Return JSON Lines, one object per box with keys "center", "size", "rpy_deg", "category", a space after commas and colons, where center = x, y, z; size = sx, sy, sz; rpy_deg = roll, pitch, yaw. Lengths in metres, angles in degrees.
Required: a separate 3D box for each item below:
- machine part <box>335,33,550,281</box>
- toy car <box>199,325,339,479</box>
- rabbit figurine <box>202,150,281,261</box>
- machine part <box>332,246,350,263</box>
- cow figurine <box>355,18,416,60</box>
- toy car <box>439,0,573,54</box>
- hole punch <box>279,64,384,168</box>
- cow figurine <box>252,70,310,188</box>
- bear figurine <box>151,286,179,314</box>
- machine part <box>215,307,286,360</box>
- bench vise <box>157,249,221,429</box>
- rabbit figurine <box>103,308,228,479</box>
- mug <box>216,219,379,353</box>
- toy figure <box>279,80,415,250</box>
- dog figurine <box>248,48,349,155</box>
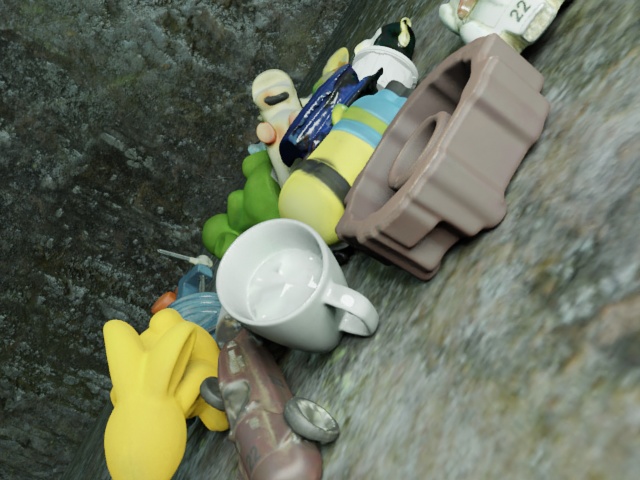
{"center": [0.081, -0.056, 0.383], "size": [0.179, 0.056, 0.179], "rpy_deg": [-54, 13, 18], "category": "machine part"}
{"center": [-0.051, 0.124, 0.411], "size": [0.089, 0.053, 0.202], "rpy_deg": [-60, 28, 8], "category": "toy car"}
{"center": [-0.101, -0.016, 0.788], "size": [0.170, 0.121, 0.159], "rpy_deg": [-31, 41, 27], "category": "rabbit figurine"}
{"center": [-0.001, -0.002, 0.581], "size": [0.139, 0.039, 0.084], "rpy_deg": [-17, 51, 56], "category": "machine part"}
{"center": [0.079, -0.221, 0.724], "size": [0.098, 0.068, 0.167], "rpy_deg": [-27, 35, 55], "category": "cow figurine"}
{"center": [0.145, -0.194, 0.444], "size": [0.073, 0.056, 0.202], "rpy_deg": [-53, 15, 25], "category": "toy car"}
{"center": [0.008, -0.126, 0.595], "size": [0.142, 0.092, 0.115], "rpy_deg": [-50, -24, -9], "category": "hole punch"}
{"center": [-0.035, -0.134, 0.720], "size": [0.085, 0.194, 0.127], "rpy_deg": [-20, 3, 8], "category": "cow figurine"}
{"center": [-0.244, 0.172, 0.861], "size": [0.196, 0.132, 0.120], "rpy_deg": [-39, 3, 20], "category": "bear figurine"}
{"center": [-0.070, 0.064, 0.610], "size": [0.079, 0.079, 0.243], "rpy_deg": [-54, 16, 19], "category": "machine part"}
{"center": [-0.174, 0.124, 0.717], "size": [0.223, 0.128, 0.241], "rpy_deg": [-43, 37, 28], "category": "bench vise"}
{"center": [-0.142, 0.147, 0.500], "size": [0.173, 0.122, 0.162], "rpy_deg": [-83, -5, -67], "category": "rabbit figurine"}
{"center": [-0.006, 0.045, 0.400], "size": [0.107, 0.110, 0.081], "rpy_deg": [56, -132, -56], "category": "mug"}
{"center": [0.030, -0.073, 0.501], "size": [0.082, 0.089, 0.180], "rpy_deg": [25, 75, 47], "category": "toy figure"}
{"center": [-0.002, -0.193, 0.862], "size": [0.219, 0.108, 0.191], "rpy_deg": [-48, 5, 11], "category": "dog figurine"}
